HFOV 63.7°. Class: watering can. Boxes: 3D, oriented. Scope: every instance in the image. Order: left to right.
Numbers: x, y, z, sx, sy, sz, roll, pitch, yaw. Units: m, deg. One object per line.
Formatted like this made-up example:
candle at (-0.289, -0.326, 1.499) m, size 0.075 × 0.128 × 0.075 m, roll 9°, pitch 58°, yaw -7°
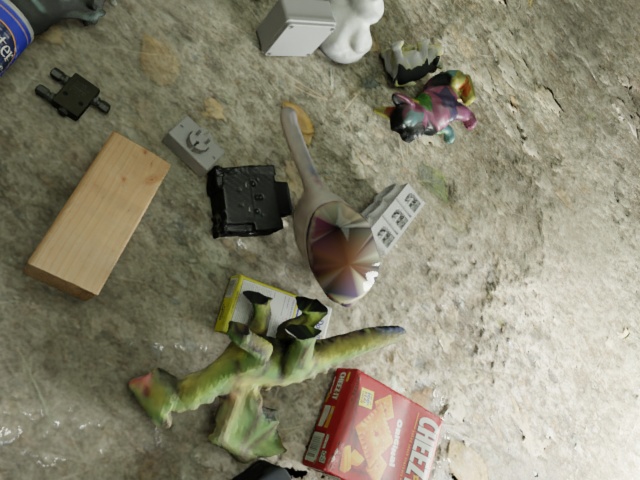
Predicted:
watering can at (0.002, -0.041, 0.813) m, size 0.104 × 0.226 × 0.344 m, roll -19°, pitch 104°, yaw -7°

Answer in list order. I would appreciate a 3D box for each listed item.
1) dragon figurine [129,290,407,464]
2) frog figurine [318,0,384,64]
dragon figurine at (-0.065, 0.215, 0.766) m, size 0.409 × 0.124 × 0.240 m, roll 13°, pitch 103°, yaw -25°
frog figurine at (0.061, -0.426, 1.000) m, size 0.124 × 0.158 × 0.137 m, roll -19°, pitch 89°, yaw -33°
